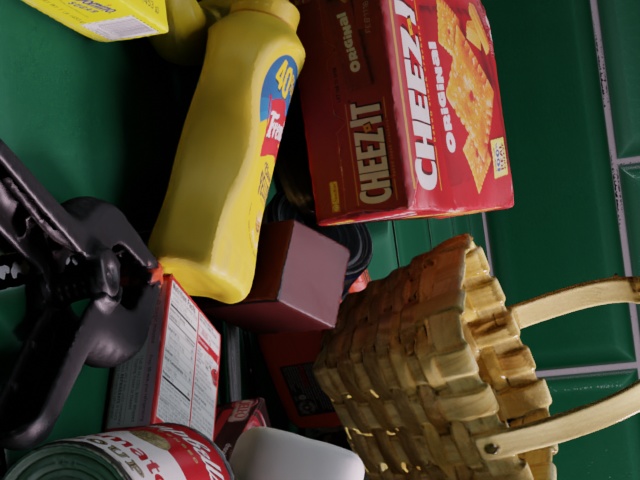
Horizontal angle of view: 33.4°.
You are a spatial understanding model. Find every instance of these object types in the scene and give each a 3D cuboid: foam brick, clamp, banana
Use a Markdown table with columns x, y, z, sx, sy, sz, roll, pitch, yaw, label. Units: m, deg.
| x | y | z | sx | sy | sz | roll | pitch | yaw | label |
| --- | --- | --- | --- | --- | --- | --- | --- | --- | --- |
| -0.028 | 0.024 | 0.654 | 0.051 | 0.078 | 0.053 | 29 | 65 | -37 | foam brick |
| -0.107 | 0.028 | 0.461 | 0.171 | 0.039 | 0.120 | 31 | 54 | -73 | clamp |
| -0.072 | -0.140 | 0.657 | 0.070 | 0.037 | 0.197 | -62 | 176 | 9 | banana |

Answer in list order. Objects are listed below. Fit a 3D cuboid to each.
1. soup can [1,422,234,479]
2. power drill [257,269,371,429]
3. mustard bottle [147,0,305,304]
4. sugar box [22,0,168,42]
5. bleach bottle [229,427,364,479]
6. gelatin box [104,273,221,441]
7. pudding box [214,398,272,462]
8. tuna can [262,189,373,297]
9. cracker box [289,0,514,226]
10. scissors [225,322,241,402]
| x | y | z | sx | sy | sz | roll | pitch | yaw | label |
| --- | --- | --- | --- | --- | --- | --- | --- | --- | --- |
| -0.084 | 0.114 | 0.448 | 0.102 | 0.068 | 0.068 | 22 | 62 | -74 | soup can |
| 0.000 | 0.042 | 0.848 | 0.187 | 0.057 | 0.184 | -74 | 147 | -56 | power drill |
| -0.048 | -0.065 | 0.606 | 0.096 | 0.058 | 0.191 | 73 | 29 | -74 | mustard bottle |
| -0.117 | -0.194 | 0.522 | 0.093 | 0.048 | 0.176 | 17 | 68 | -75 | sugar box |
| -0.042 | 0.221 | 0.504 | 0.103 | 0.068 | 0.250 | 106 | -1 | -70 | bleach bottle |
| -0.081 | 0.073 | 0.562 | 0.073 | 0.030 | 0.089 | 60 | 27 | -55 | gelatin box |
| -0.046 | 0.164 | 0.636 | 0.090 | 0.039 | 0.113 | -57 | 137 | -69 | pudding box |
| -0.005 | 0.001 | 0.770 | 0.034 | 0.086 | 0.086 | -52 | -159 | 40 | tuna can |
| 0.062 | -0.096 | 0.721 | 0.213 | 0.072 | 0.164 | -5 | 86 | -64 | cracker box |
| -0.055 | 0.027 | 0.720 | 0.096 | 0.016 | 0.202 | -11 | 94 | -76 | scissors |
